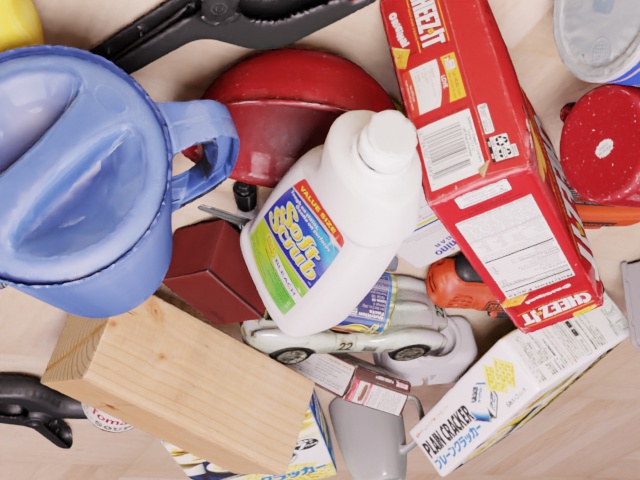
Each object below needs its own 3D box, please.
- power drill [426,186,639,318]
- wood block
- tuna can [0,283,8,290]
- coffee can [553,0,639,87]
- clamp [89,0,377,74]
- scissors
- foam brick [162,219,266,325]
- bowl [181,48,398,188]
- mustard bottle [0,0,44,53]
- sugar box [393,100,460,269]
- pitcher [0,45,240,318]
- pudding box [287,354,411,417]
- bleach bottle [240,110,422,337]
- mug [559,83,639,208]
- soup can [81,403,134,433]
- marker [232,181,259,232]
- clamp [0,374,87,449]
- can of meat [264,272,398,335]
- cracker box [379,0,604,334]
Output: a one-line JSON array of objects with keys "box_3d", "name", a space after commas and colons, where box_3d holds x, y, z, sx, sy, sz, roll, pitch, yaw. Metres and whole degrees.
[{"box_3d": [0.209, 0.009, 0.954, 0.184, 0.057, 0.188, 2, 146, -21], "name": "power drill"}, {"box_3d": [-0.119, 0.124, 0.921, 0.205, 0.090, 0.091, 32, 154, -28], "name": "wood block"}, {"box_3d": [-0.243, -0.005, 0.753, 0.033, 0.086, 0.086, -8, 148, -9], "name": "tuna can"}, {"box_3d": [0.235, -0.144, 0.678, 0.140, 0.103, 0.103, 3, 145, -24], "name": "coffee can"}, {"box_3d": [-0.069, -0.143, 0.639, 0.209, 0.036, 0.165, -2, 147, -16], "name": "clamp"}, {"box_3d": [-0.006, 0.001, 0.848, 0.096, 0.016, 0.201, 8, 172, 27], "name": "scissors"}, {"box_3d": [-0.082, 0.027, 0.868, 0.053, 0.051, 0.078, -10, 142, 32], "name": "foam brick"}, {"box_3d": [-0.013, -0.083, 0.708, 0.162, 0.055, 0.162, 5, 164, 1], "name": "bowl"}, {"box_3d": [-0.202, -0.153, 0.558, 0.096, 0.058, 0.192, -2, 147, -8], "name": "mustard bottle"}, {"box_3d": [0.069, -0.039, 0.844, 0.093, 0.048, 0.176, -26, 149, 24], "name": "sugar box"}, {"box_3d": [-0.143, -0.021, 0.673, 0.149, 0.145, 0.243, 24, 168, 1], "name": "pitcher"}, {"box_3d": [0.020, 0.131, 1.044, 0.089, 0.039, 0.114, 23, 176, -44], "name": "pudding box"}, {"box_3d": [0.009, -0.019, 0.679, 0.068, 0.102, 0.251, -19, 164, -19], "name": "bleach bottle"}, {"box_3d": [0.213, -0.069, 0.736, 0.081, 0.117, 0.093, 2, 120, -35], "name": "mug"}, {"box_3d": [-0.184, 0.131, 1.006, 0.068, 0.068, 0.102, 3, 146, -23], "name": "soup can"}, {"box_3d": [-0.057, -0.011, 0.869, 0.020, 0.020, 0.121, -9, 148, -4], "name": "marker"}, {"box_3d": [-0.269, 0.163, 1.053, 0.120, 0.039, 0.171, -28, 145, 23], "name": "clamp"}, {"box_3d": [0.007, 0.046, 0.886, 0.083, 0.057, 0.102, 11, 174, -17], "name": "can of meat"}, {"box_3d": [0.121, -0.054, 0.724, 0.072, 0.164, 0.213, -21, 147, 17], "name": "cracker box"}]
